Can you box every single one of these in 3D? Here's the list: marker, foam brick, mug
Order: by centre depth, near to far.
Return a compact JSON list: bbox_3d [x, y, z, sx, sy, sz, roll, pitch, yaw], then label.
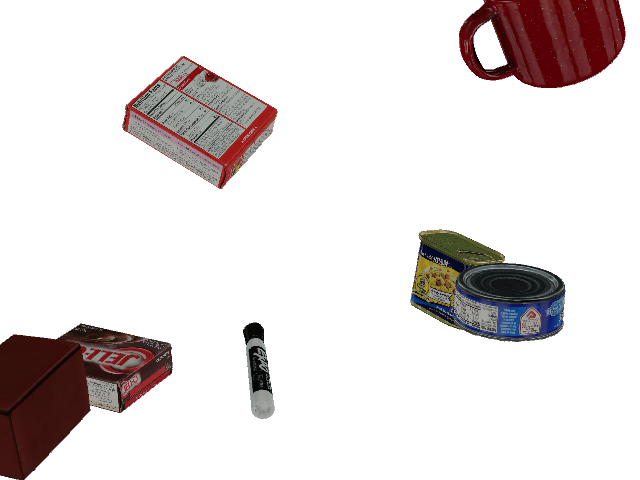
[{"bbox_3d":[-0.188,0.101,0.666,0.053,0.051,0.078,7,28,22],"label":"foam brick"},{"bbox_3d":[0.145,-0.149,0.710,0.117,0.081,0.093,-35,39,-6],"label":"mug"},{"bbox_3d":[-0.054,0.108,0.912,0.020,0.020,0.121,0,29,-8],"label":"marker"}]

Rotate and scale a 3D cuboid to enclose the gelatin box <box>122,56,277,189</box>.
[{"bbox_3d":[-0.088,-0.088,0.783,0.089,0.073,0.030,30,-39,9],"label":"gelatin box"}]

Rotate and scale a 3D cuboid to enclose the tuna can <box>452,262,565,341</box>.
[{"bbox_3d":[0.147,0.046,0.831,0.086,0.034,0.086,0,19,0],"label":"tuna can"}]

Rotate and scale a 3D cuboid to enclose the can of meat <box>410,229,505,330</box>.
[{"bbox_3d":[0.149,0.044,1.184,0.057,0.084,0.102,-6,22,-37],"label":"can of meat"}]

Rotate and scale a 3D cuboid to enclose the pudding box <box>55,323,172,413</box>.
[{"bbox_3d":[-0.214,0.122,1.035,0.114,0.039,0.089,7,21,24],"label":"pudding box"}]
